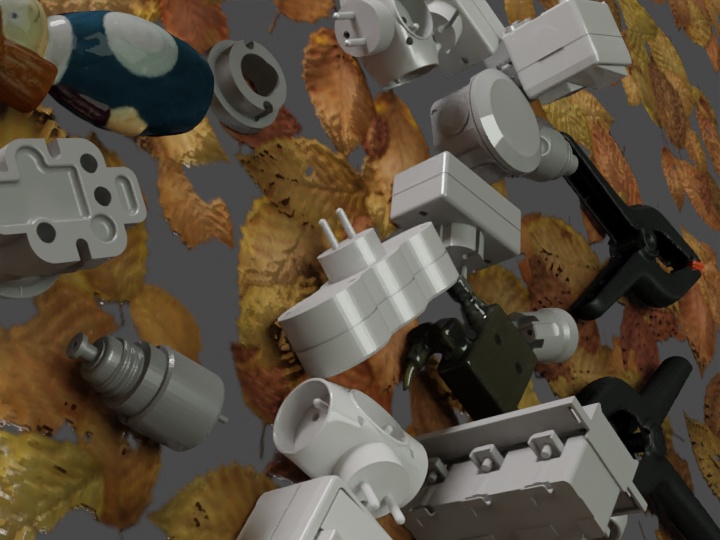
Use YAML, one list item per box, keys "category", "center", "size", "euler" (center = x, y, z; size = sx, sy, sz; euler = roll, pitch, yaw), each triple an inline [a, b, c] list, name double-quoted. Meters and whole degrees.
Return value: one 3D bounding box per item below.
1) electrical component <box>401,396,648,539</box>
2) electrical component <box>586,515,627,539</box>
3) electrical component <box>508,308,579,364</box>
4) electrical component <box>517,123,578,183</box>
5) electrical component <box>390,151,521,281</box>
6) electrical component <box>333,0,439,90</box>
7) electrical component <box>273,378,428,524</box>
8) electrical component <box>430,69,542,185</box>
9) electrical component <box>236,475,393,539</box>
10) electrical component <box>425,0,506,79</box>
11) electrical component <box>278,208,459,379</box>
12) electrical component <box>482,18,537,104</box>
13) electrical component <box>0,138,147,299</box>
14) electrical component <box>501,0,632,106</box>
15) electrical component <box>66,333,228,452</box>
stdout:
- category: "electrical component"
  center: [0.085, 0.123, 0.602]
  size: [0.078, 0.121, 0.063]
  euler: [55, 42, -15]
- category: "electrical component"
  center: [0.156, 0.154, 0.727]
  size: [0.066, 0.048, 0.055]
  euler: [47, 34, -25]
- category: "electrical component"
  center: [0.125, 0.047, 0.758]
  size: [0.046, 0.040, 0.040]
  euler: [2, 70, -43]
- category: "electrical component"
  center: [0.146, -0.089, 0.844]
  size: [0.062, 0.043, 0.043]
  euler: [13, 62, -40]
- category: "electrical component"
  center: [0.063, -0.021, 0.711]
  size: [0.083, 0.047, 0.075]
  euler: [34, 49, -36]
- category: "electrical component"
  center: [0.010, -0.163, 0.721]
  size: [0.079, 0.044, 0.077]
  euler: [-22, 90, -53]
- category: "electrical component"
  center: [0.002, 0.102, 0.559]
  size: [0.077, 0.044, 0.079]
  euler: [37, 9, -33]
- category: "electrical component"
  center: [0.093, -0.101, 0.784]
  size: [0.080, 0.051, 0.080]
  euler: [26, 53, -41]
- category: "electrical component"
  center: [-0.012, 0.155, 0.520]
  size: [0.096, 0.061, 0.061]
  euler: [52, 40, -18]
- category: "electrical component"
  center: [0.057, -0.180, 0.784]
  size: [0.083, 0.047, 0.075]
  euler: [50, 41, -20]
- category: "electrical component"
  center: [0.000, 0.000, 0.619]
  size: [0.138, 0.052, 0.073]
  euler: [-37, 101, -52]
- category: "electrical component"
  center: [0.129, -0.166, 0.870]
  size: [0.063, 0.042, 0.081]
  euler: [59, 37, -5]
- category: "electrical component"
  center: [-0.140, -0.020, 0.457]
  size: [0.078, 0.057, 0.058]
  euler: [-10, 80, -52]
- category: "electrical component"
  center: [0.161, -0.163, 0.813]
  size: [0.096, 0.062, 0.061]
  euler: [-16, 82, -57]
- category: "electrical component"
  center: [-0.097, 0.052, 0.486]
  size: [0.078, 0.040, 0.040]
  euler: [36, 47, -34]
